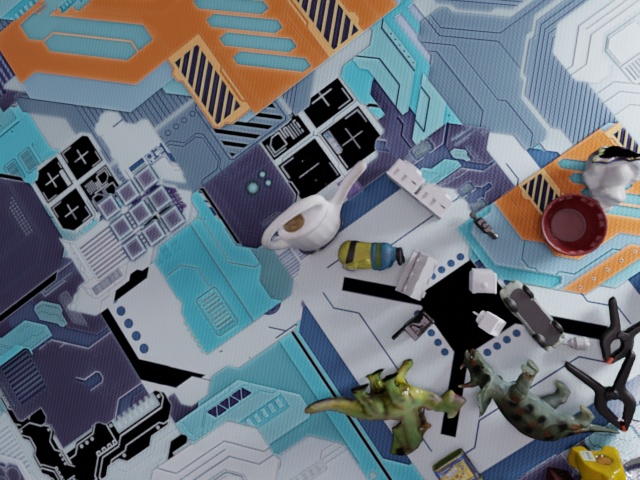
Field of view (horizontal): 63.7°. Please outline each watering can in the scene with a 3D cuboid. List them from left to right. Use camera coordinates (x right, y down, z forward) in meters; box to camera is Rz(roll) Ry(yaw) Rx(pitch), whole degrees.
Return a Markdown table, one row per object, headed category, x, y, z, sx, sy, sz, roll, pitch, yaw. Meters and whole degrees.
| category | x | y | z | sx | sy | sz | roll | pitch | yaw |
| --- | --- | --- | --- | --- | --- | --- | --- | --- | --- |
| watering can | 0.004 | -0.069 | 1.379 | 0.346 | 0.222 | 0.105 | -35 | 66 | 7 |

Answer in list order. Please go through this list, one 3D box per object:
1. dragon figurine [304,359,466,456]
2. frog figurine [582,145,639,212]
| category | x | y | z | sx | sy | sz | roll | pitch | yaw |
| --- | --- | --- | --- | --- | --- | --- | --- | --- | --- |
| dragon figurine | 0.187 | 0.473 | 1.382 | 0.409 | 0.123 | 0.242 | -25 | 92 | 10 |
| frog figurine | 0.749 | -0.156 | 1.322 | 0.137 | 0.125 | 0.156 | -11 | 123 | 2 |
